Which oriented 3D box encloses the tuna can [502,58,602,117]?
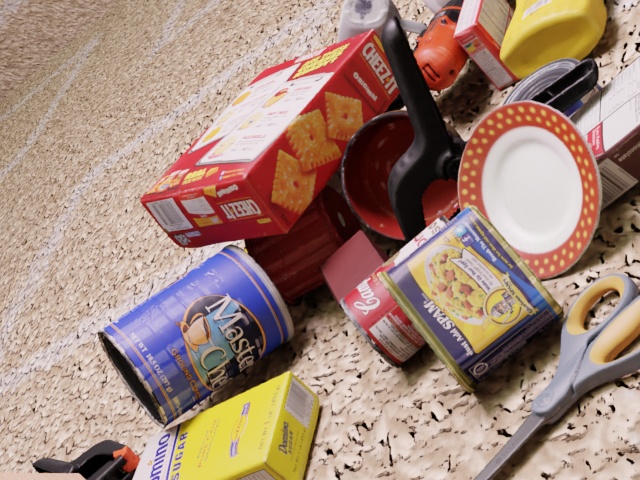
[{"bbox_3d":[0.193,-0.112,0.896,0.086,0.033,0.086,-36,25,20],"label":"tuna can"}]

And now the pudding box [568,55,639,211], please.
[{"bbox_3d":[0.224,-0.083,0.769,0.114,0.039,0.090,-42,20,38],"label":"pudding box"}]

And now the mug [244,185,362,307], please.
[{"bbox_3d":[-0.006,0.001,0.985,0.082,0.093,0.117,-30,-9,19],"label":"mug"}]

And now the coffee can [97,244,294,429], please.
[{"bbox_3d":[-0.108,0.083,0.936,0.140,0.103,0.103,-34,20,-20],"label":"coffee can"}]

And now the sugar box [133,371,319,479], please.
[{"bbox_3d":[-0.083,0.178,0.860,0.177,0.048,0.093,-27,30,32],"label":"sugar box"}]

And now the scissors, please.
[{"bbox_3d":[0.144,0.090,0.675,0.202,0.016,0.096,-40,23,11],"label":"scissors"}]

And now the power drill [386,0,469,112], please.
[{"bbox_3d":[0.085,-0.168,1.094,0.188,0.057,0.184,-39,11,34],"label":"power drill"}]

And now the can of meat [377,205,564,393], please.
[{"bbox_3d":[0.103,0.038,0.727,0.084,0.102,0.057,-39,-20,6],"label":"can of meat"}]

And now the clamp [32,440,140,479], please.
[{"bbox_3d":[-0.237,0.232,1.029,0.172,0.039,0.120,-30,32,18],"label":"clamp"}]

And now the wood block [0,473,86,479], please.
[{"bbox_3d":[-0.211,0.256,0.851,0.206,0.090,0.090,9,91,61],"label":"wood block"}]

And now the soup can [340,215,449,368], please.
[{"bbox_3d":[0.075,0.039,0.803,0.102,0.068,0.068,-41,24,8],"label":"soup can"}]

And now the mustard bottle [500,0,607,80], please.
[{"bbox_3d":[0.228,-0.235,1.004,0.096,0.058,0.191,-29,28,41],"label":"mustard bottle"}]

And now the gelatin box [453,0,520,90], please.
[{"bbox_3d":[0.166,-0.199,1.027,0.030,0.073,0.089,-27,30,36],"label":"gelatin box"}]

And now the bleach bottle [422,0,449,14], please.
[{"bbox_3d":[0.184,-0.301,1.089,0.102,0.068,0.251,-45,7,-11],"label":"bleach bottle"}]

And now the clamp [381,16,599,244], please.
[{"bbox_3d":[0.118,-0.066,0.832,0.036,0.164,0.210,-84,0,-58],"label":"clamp"}]

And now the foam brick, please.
[{"bbox_3d":[0.040,0.037,0.879,0.051,0.053,0.078,-43,24,6],"label":"foam brick"}]

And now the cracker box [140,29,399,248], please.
[{"bbox_3d":[-0.040,-0.088,0.976,0.164,0.072,0.213,-9,35,49],"label":"cracker box"}]
